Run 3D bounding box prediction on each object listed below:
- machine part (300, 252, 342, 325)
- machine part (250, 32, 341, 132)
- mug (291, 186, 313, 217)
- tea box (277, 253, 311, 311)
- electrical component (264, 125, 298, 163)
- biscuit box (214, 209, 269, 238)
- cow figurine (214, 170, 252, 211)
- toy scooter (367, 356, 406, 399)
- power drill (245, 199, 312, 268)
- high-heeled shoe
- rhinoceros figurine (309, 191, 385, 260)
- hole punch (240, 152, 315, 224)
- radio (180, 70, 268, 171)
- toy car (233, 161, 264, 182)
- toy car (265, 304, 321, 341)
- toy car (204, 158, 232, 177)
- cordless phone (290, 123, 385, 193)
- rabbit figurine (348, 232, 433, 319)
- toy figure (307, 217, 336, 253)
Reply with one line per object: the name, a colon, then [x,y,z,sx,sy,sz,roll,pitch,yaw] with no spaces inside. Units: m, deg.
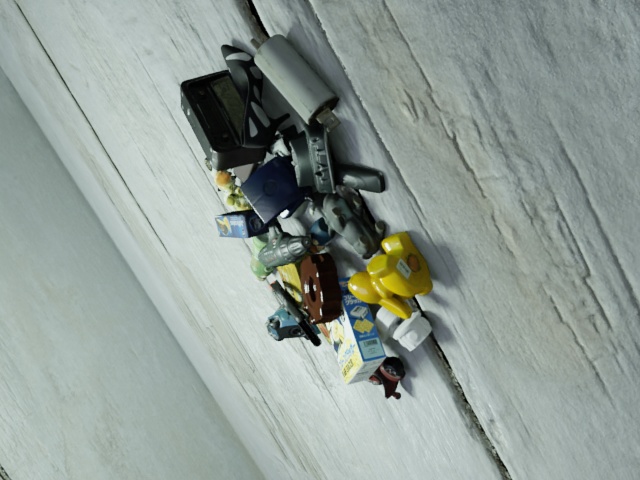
machine part: [-0.002,0.116,1.293,0.179,0.056,0.179,175,90,-71]
machine part: [-0.045,-0.305,1.026,0.243,0.079,0.079,49,149,9]
mug: [-0.063,-0.126,1.235,0.110,0.081,0.107,48,137,22]
tea box: [-0.052,0.106,1.448,0.098,0.068,0.169,21,135,44]
electrical component: [-0.084,-0.203,1.209,0.074,0.048,0.119,60,150,-6]
biscuit box: [-0.197,-0.040,1.335,0.203,0.063,0.059,2,107,60]
cow figurine: [-0.235,-0.128,1.460,0.167,0.068,0.098,62,172,-32]
toy scooter: [0.153,0.350,1.399,0.184,0.075,0.135,7,127,46]
power drill: [-0.103,-0.038,1.318,0.232,0.086,0.207,-39,74,57]
high-heeled shoe: [-0.172,-0.302,1.139,0.249,0.145,0.086,48,148,8]
rhinoceros figurine: [0.057,-0.042,1.156,0.190,0.073,0.112,44,159,15]
hole punch: [-0.096,-0.107,1.161,0.116,0.092,0.142,-45,74,34]
radio: [-0.219,-0.268,1.204,0.230,0.131,0.073,60,156,23]
toy car: [-0.178,-0.201,1.335,0.089,0.053,0.202,39,155,0]
toy car: [-0.075,0.228,1.560,0.103,0.162,0.109,-91,-8,-45]
toy car: [-0.248,-0.233,1.383,0.056,0.073,0.201,53,150,11]
cordless phone: [0.041,-0.157,1.070,0.184,0.089,0.146,15,132,32]
rabbit figurine: [0.140,0.082,1.110,0.162,0.122,0.173,42,134,-22]
toy figure: [-0.005,-0.004,1.276,0.058,0.064,0.154,60,155,14]
